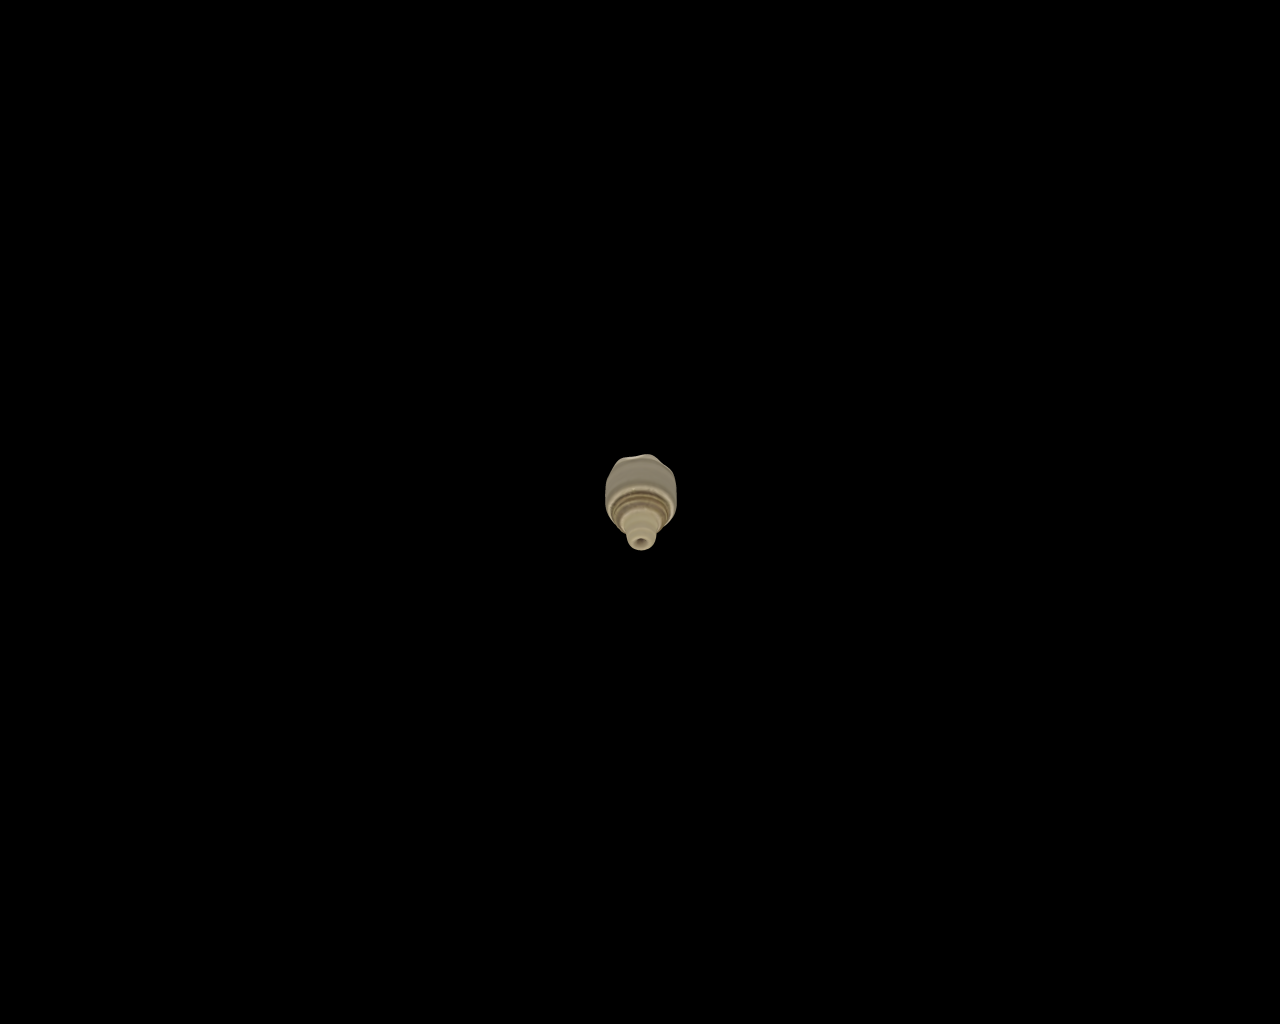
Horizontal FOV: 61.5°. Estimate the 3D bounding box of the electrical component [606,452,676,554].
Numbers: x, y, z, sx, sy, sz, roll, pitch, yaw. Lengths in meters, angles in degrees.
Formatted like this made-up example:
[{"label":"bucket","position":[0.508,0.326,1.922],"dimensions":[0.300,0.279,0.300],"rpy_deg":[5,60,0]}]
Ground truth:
[{"label":"electrical component","position":[0.001,-0.003,0.650],"dimensions":[0.043,0.043,0.062],"rpy_deg":[0,45,0]}]
